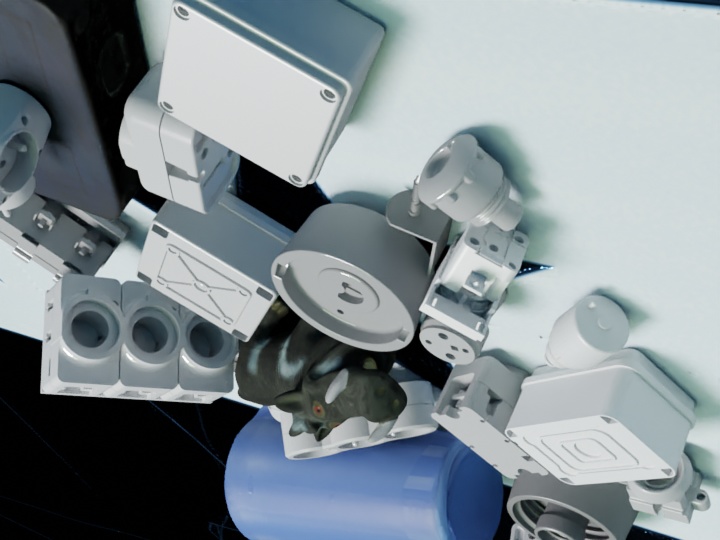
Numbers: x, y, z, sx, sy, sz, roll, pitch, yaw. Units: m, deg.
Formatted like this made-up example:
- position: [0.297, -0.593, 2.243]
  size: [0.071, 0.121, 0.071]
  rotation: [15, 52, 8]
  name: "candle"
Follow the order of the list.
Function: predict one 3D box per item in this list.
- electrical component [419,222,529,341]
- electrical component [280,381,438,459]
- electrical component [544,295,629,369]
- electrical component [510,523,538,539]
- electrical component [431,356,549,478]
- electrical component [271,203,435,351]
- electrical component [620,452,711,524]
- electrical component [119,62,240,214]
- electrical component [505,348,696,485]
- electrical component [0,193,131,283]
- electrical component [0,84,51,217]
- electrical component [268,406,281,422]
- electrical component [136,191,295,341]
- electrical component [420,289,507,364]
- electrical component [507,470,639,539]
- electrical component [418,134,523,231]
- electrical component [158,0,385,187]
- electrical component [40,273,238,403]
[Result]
- position: [0.074, 0.002, 0.677]
  size: [0.042, 0.081, 0.063]
  rotation: [29, 128, -1]
  name: "electrical component"
- position: [-0.005, 0.111, 0.914]
  size: [0.138, 0.073, 0.052]
  rotation: [-16, 162, 21]
  name: "electrical component"
- position: [0.145, 0.046, 0.712]
  size: [0.040, 0.040, 0.078]
  rotation: [31, 150, -4]
  name: "electrical component"
- position: [0.184, 0.253, 0.978]
  size: [0.078, 0.058, 0.057]
  rotation: [-10, 136, 28]
  name: "electrical component"
- position: [0.109, 0.110, 0.825]
  size: [0.089, 0.055, 0.050]
  rotation: [40, 149, -18]
  name: "electrical component"
- position: [0.000, 0.000, 0.745]
  size: [0.108, 0.060, 0.108]
  rotation: [22, 149, 13]
  name: "electrical component"
- position: [0.228, 0.159, 0.810]
  size: [0.066, 0.048, 0.055]
  rotation: [10, 153, 30]
  name: "electrical component"
- position: [-0.121, -0.089, 0.720]
  size: [0.059, 0.053, 0.095]
  rotation: [22, 150, 12]
  name: "electrical component"
- position: [0.170, 0.105, 0.764]
  size: [0.078, 0.057, 0.113]
  rotation: [40, 149, -19]
  name: "electrical component"
- position: [-0.267, -0.040, 0.912]
  size: [0.121, 0.063, 0.079]
  rotation: [36, 150, -11]
  name: "electrical component"
- position: [-0.230, -0.064, 0.684]
  size: [0.044, 0.077, 0.079]
  rotation: [19, 151, 14]
  name: "electrical component"
- position: [-0.063, 0.102, 0.965]
  size: [0.055, 0.055, 0.047]
  rotation: [10, 141, 30]
  name: "electrical component"
- position: [-0.110, -0.008, 0.833]
  size: [0.109, 0.056, 0.108]
  rotation: [31, 150, -4]
  name: "electrical component"
- position: [0.070, 0.031, 0.737]
  size: [0.045, 0.055, 0.045]
  rotation: [22, 150, 13]
  name: "electrical component"
- position: [0.176, 0.201, 0.904]
  size: [0.108, 0.060, 0.108]
  rotation: [22, 150, 14]
  name: "electrical component"
- position: [0.069, -0.046, 0.634]
  size: [0.062, 0.048, 0.048]
  rotation: [34, 151, -23]
  name: "electrical component"
- position: [-0.054, -0.116, 0.619]
  size: [0.109, 0.056, 0.108]
  rotation: [29, 150, 0]
  name: "electrical component"
- position: [-0.184, 0.059, 0.905]
  size: [0.150, 0.089, 0.062]
  rotation: [8, 160, -29]
  name: "electrical component"
